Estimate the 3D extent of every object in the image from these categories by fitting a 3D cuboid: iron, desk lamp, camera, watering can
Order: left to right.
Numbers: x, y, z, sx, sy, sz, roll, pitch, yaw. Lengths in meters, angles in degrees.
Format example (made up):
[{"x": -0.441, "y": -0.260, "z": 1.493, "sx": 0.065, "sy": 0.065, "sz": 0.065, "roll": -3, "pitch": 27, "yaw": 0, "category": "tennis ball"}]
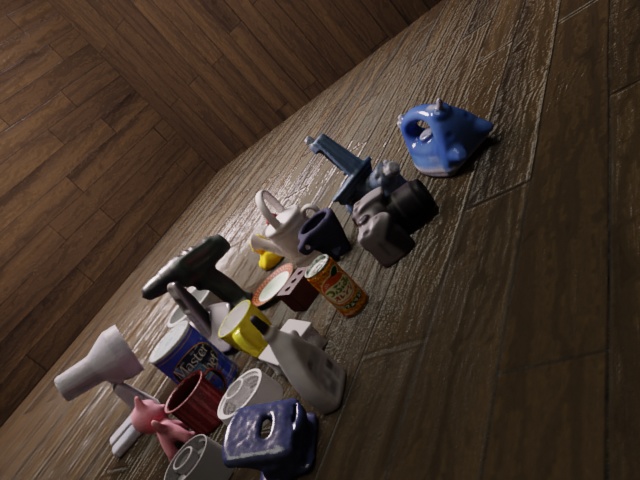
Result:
[{"x": -0.448, "y": 0.323, "z": 1.249, "sx": 0.203, "sy": 0.214, "sz": 0.117, "roll": -49, "pitch": 19, "yaw": -17, "category": "desk lamp"}, {"x": -0.081, "y": -0.028, "z": 1.280, "sx": 0.173, "sy": 0.194, "sz": 0.100, "roll": -43, "pitch": 18, "yaw": 1, "category": "watering can"}, {"x": 0.131, "y": -0.048, "z": 1.024, "sx": 0.136, "sy": 0.101, "sz": 0.143, "roll": -37, "pitch": 19, "yaw": 19, "category": "camera"}, {"x": 0.218, "y": -0.213, "z": 1.144, "sx": 0.119, "sy": 0.142, "sz": 0.257, "roll": -47, "pitch": 18, "yaw": -11, "category": "iron"}]

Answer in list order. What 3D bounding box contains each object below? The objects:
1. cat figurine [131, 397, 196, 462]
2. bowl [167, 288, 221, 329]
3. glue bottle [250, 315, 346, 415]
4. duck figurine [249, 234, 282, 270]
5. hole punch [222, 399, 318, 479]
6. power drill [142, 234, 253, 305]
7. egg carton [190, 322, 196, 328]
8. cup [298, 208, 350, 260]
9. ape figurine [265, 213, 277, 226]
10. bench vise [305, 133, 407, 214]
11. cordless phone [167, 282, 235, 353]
[{"x": -0.303, "y": 0.339, "z": 1.059, "sx": 0.067, "sy": 0.118, "sz": 0.127, "roll": -50, "pitch": 19, "yaw": -19, "category": "cat figurine"}, {"x": -0.314, "y": 0.185, "z": 1.496, "sx": 0.167, "sy": 0.075, "sz": 0.167, "roll": -38, "pitch": 19, "yaw": 16, "category": "bowl"}, {"x": -0.034, "y": 0.161, "z": 0.791, "sx": 0.037, "sy": 0.173, "sz": 0.078, "roll": -33, "pitch": 21, "yaw": 29, "category": "glue bottle"}, {"x": -0.145, "y": 0.024, "z": 1.477, "sx": 0.077, "sy": 0.086, "sz": 0.104, "roll": -43, "pitch": 18, "yaw": 2, "category": "duck figurine"}, {"x": -0.065, "y": 0.262, "z": 0.765, "sx": 0.101, "sy": 0.091, "sz": 0.108, "roll": -37, "pitch": 19, "yaw": 18, "category": "hole punch"}, {"x": -0.274, "y": 0.109, "z": 1.363, "sx": 0.230, "sy": 0.209, "sz": 0.075, "roll": -50, "pitch": 19, "yaw": -20, "category": "power drill"}, {"x": -0.305, "y": 0.252, "z": 1.336, "sx": 0.107, "sy": 0.069, "sz": 0.150, "roll": -39, "pitch": 19, "yaw": 15, "category": "egg carton"}, {"x": 0.011, "y": 0.004, "z": 1.175, "sx": 0.091, "sy": 0.095, "sz": 0.118, "roll": -21, "pitch": 29, "yaw": 50, "category": "cup"}, {"x": -0.108, "y": -0.034, "z": 1.520, "sx": 0.076, "sy": 0.092, "sz": 0.077, "roll": -44, "pitch": 18, "yaw": 0, "category": "ape figurine"}, {"x": 0.079, "y": -0.151, "z": 1.173, "sx": 0.207, "sy": 0.220, "sz": 0.121, "roll": -26, "pitch": 25, "yaw": 43, "category": "bench vise"}, {"x": -0.248, "y": 0.158, "z": 1.237, "sx": 0.147, "sy": 0.185, "sz": 0.094, "roll": -20, "pitch": 29, "yaw": 51, "category": "cordless phone"}]
